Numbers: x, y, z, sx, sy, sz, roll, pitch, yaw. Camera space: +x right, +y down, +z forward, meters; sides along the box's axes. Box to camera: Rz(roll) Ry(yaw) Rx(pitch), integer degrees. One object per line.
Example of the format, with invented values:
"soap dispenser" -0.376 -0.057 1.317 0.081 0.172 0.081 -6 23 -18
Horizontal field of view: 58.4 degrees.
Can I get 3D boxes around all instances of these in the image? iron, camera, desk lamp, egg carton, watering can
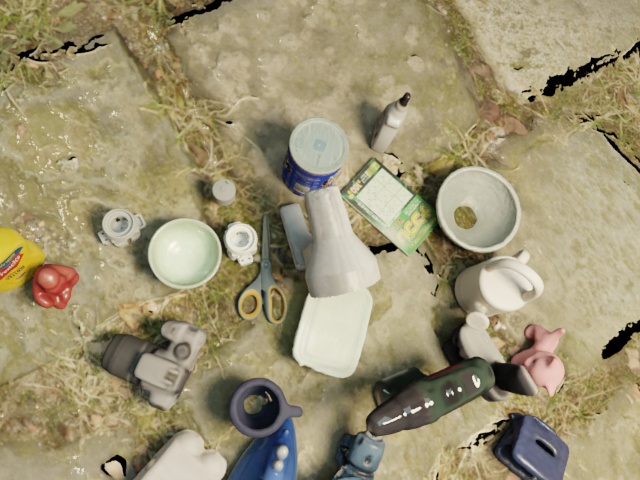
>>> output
"iron" -0.089 0.396 0.890 0.118 0.258 0.141 21 -16 -4
"camera" -0.271 0.188 0.927 0.137 0.143 0.100 24 -16 -4
"desk lamp" 0.009 0.003 0.960 0.118 0.203 0.213 -16 -10 -13
"egg carton" -0.228 0.382 0.906 0.107 0.150 0.069 40 -16 1
"watering can" 0.317 0.085 1.005 0.101 0.173 0.194 20 -15 -4

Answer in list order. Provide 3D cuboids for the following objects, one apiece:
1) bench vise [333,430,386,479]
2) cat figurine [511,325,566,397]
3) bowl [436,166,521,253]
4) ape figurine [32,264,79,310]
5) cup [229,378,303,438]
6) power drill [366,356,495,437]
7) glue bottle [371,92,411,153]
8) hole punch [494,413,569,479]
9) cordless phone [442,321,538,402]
"bench vise" 0.052 0.385 0.876 0.121 0.207 0.219 3 -13 -9
"cat figurine" 0.406 0.213 1.030 0.067 0.128 0.117 31 -16 -1
"bowl" 0.291 -0.051 1.093 0.167 0.167 0.074 0 -13 -10
"ape figurine" -0.435 0.069 0.931 0.078 0.076 0.092 -31 -6 -15
"cup" -0.090 0.275 0.942 0.118 0.092 0.095 8 -14 -8
"power drill" 0.159 0.255 0.930 0.230 0.075 0.208 -20 -9 -13
"glue bottle" 0.136 -0.226 1.056 0.037 0.078 0.173 18 -15 -5
"hole punch" 0.378 0.368 1.003 0.108 0.101 0.091 39 -16 1
"cordless phone" 0.300 0.203 0.979 0.094 0.147 0.185 -31 -6 -15
